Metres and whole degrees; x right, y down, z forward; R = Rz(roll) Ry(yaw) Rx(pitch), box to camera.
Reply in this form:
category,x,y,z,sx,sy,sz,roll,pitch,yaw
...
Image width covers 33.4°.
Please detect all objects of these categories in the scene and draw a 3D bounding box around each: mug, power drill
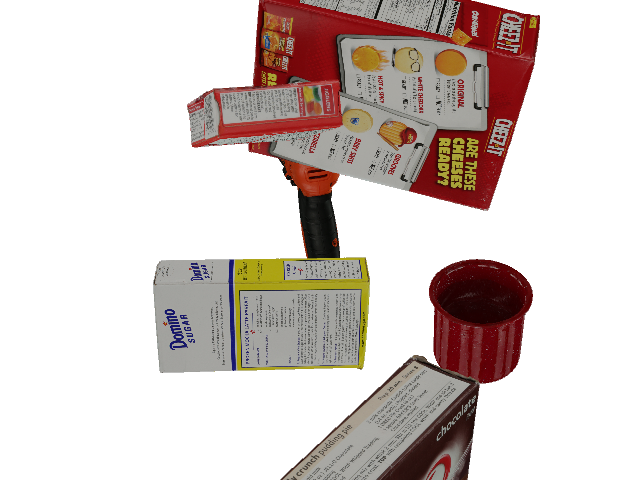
category,x,y,z,sx,sy,sz,roll,pitch,yaw
mug,0.145,0.070,0.995,0.093,0.081,0.117,-6,39,-3
power drill,-0.009,-0.027,1.084,0.057,0.187,0.184,-11,19,-4

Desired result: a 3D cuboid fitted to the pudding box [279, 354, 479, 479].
category,x,y,z,sx,sy,sz,roll,pitch,yaw
pudding box,0.022,0.115,0.454,0.039,0.090,0.113,22,39,28

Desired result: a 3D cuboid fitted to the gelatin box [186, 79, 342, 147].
category,x,y,z,sx,sy,sz,roll,pitch,yaw
gelatin box,-0.035,-0.074,0.628,0.073,0.030,0.089,-7,3,-16

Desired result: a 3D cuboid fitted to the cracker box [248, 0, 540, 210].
category,x,y,z,sx,sy,sz,roll,pitch,yaw
cracker box,0.054,-0.126,0.870,0.214,0.072,0.164,14,-41,5

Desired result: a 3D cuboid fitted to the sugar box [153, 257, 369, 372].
category,x,y,z,sx,sy,sz,roll,pitch,yaw
sugar box,-0.049,0.062,0.897,0.176,0.093,0.048,1,30,-1
